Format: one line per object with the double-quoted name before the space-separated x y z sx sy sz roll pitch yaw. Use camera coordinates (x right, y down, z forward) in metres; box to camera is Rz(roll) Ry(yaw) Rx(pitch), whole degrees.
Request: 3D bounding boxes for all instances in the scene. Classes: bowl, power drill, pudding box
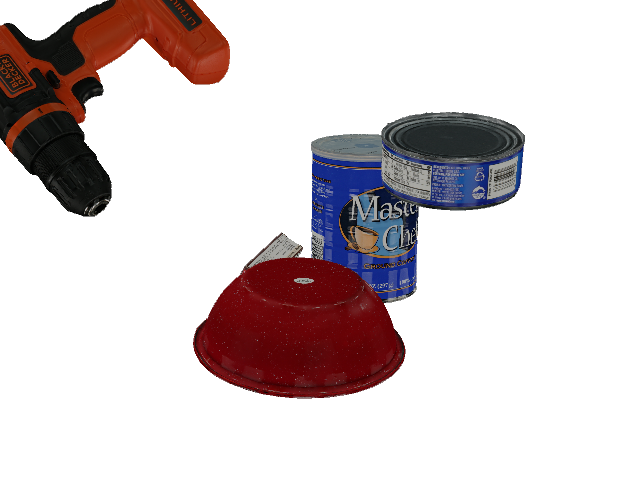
"bowl" -0.014 0.055 0.801 0.162 0.055 0.162 3 22 -1
"power drill" -0.164 -0.122 0.816 0.187 0.184 0.057 -32 -15 -29
"pudding box" -0.071 0.051 1.254 0.039 0.090 0.113 31 28 5

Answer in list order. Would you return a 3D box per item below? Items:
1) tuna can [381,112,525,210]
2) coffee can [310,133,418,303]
"tuna can" 0.079 -0.049 0.646 0.086 0.034 0.086 0 25 0
"coffee can" 0.042 -0.022 1.004 0.103 0.140 0.103 0 16 0
